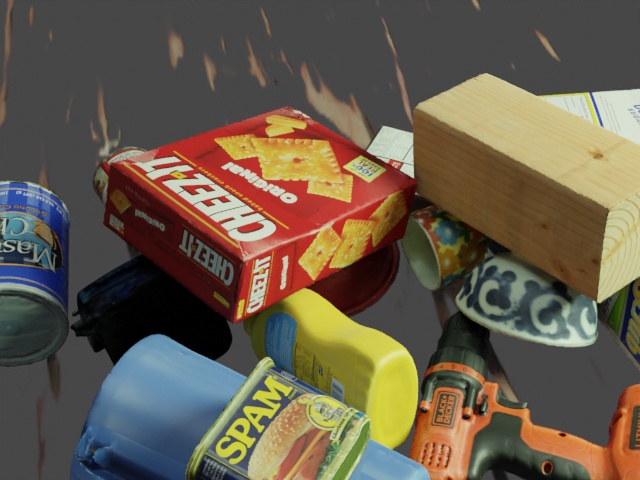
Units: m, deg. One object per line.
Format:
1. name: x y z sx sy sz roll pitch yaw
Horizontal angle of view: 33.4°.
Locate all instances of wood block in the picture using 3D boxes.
1. wood block: 0.177 -0.049 0.866 0.090 0.090 0.206 -27 42 -27

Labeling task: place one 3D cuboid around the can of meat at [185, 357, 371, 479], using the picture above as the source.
1. can of meat: -0.025 0.140 0.698 0.084 0.057 0.102 26 53 16

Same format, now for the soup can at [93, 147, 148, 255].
1. soup can: -0.173 -0.036 1.047 0.068 0.068 0.102 -26 49 -18

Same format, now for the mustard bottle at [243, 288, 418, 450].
1. mustard bottle: -0.004 0.093 0.874 0.058 0.096 0.192 -24 35 -32

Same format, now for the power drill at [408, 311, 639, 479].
1. power drill: 0.170 0.138 0.842 0.188 0.057 0.184 6 48 16

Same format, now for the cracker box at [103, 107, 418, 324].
1. cracker box: -0.048 -0.033 0.904 0.164 0.072 0.213 34 38 30

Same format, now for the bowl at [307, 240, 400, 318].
1. bowl: -0.007 0.001 0.998 0.162 0.055 0.162 -4 45 3

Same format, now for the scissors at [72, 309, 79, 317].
1. scissors: -0.140 0.017 0.998 0.201 0.096 0.016 -33 89 -8

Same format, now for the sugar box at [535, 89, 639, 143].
1. sugar box: 0.255 -0.106 1.080 0.176 0.048 0.093 -1 45 1

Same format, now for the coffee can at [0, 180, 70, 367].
1. coffee can: -0.280 0.029 0.971 0.103 0.103 0.140 -10 45 -3

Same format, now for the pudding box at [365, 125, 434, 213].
1. pudding box: 0.094 -0.064 1.063 0.114 0.039 0.090 17 49 20

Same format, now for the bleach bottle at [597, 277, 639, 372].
1. bleach bottle: 0.291 0.075 0.855 0.068 0.103 0.251 -3 41 -23

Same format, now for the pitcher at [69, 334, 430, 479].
1. pitcher: -0.052 0.175 0.779 0.243 0.145 0.149 20 62 21

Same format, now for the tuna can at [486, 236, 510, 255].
1. tuna can: 0.176 -0.016 0.972 0.033 0.086 0.086 -29 49 -18
